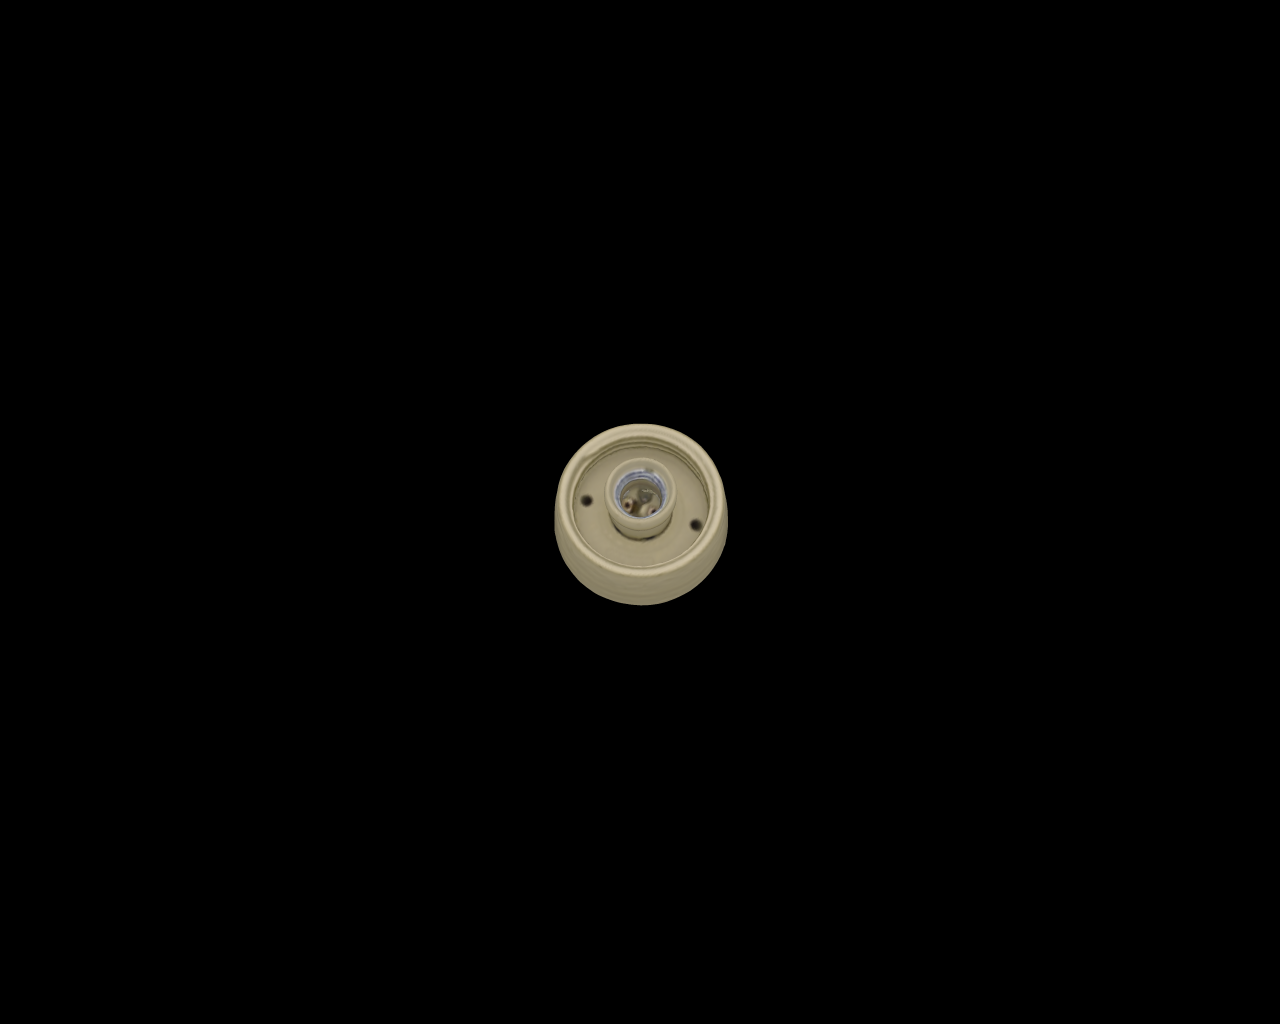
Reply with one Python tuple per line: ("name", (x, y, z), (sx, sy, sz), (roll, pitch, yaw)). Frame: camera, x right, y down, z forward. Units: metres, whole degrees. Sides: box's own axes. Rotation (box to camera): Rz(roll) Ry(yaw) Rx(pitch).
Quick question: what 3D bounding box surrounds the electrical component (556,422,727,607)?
("electrical component", (0.001, -0.003, 0.650), (0.108, 0.108, 0.060), (0, -21, 0))
